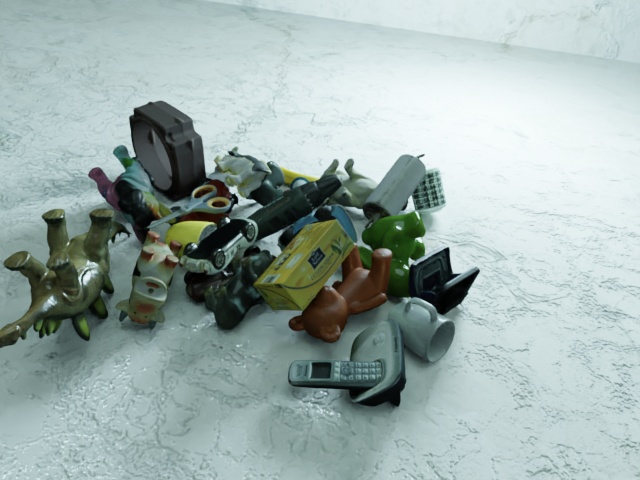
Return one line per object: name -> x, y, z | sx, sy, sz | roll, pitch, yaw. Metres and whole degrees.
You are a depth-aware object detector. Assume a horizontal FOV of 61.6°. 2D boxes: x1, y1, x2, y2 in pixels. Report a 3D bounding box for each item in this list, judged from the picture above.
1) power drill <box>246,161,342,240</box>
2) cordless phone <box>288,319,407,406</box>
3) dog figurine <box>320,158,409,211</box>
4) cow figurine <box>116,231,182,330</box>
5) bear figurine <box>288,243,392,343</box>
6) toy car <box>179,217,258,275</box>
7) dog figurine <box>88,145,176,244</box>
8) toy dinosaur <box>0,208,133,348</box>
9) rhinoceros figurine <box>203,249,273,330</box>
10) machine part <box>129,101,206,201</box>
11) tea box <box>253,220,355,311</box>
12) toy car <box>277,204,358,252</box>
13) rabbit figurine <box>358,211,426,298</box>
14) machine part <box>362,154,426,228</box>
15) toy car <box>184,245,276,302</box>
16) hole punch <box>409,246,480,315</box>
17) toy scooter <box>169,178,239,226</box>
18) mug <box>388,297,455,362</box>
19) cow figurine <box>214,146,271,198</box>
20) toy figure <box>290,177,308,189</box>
power drill -> -0.080, -0.105, 1.224 | 0.232, 0.085, 0.207 | -36, 43, -5
cordless phone -> 0.044, 0.196, 0.876 | 0.184, 0.088, 0.147 | 3, 36, 3
dog figurine -> 0.100, -0.107, 1.315 | 0.190, 0.121, 0.172 | 23, -5, -30
cow figurine -> -0.306, 0.074, 0.969 | 0.085, 0.127, 0.195 | 18, 15, -17
bear figurine -> 0.037, 0.095, 0.975 | 0.120, 0.131, 0.196 | 13, 24, 41
toy car -> -0.192, 0.010, 1.044 | 0.074, 0.056, 0.202 | 12, 32, 20
dog figurine -> -0.390, -0.082, 1.158 | 0.108, 0.191, 0.219 | -38, 70, -7
toy dinosaur -> -0.409, 0.045, 0.913 | 0.105, 0.198, 0.472 | 8, 28, 0
rhinoceros figurine -> -0.121, 0.083, 0.985 | 0.190, 0.112, 0.073 | -42, 17, -31
machine part -> -0.363, -0.210, 1.270 | 0.087, 0.201, 0.201 | -28, 49, -36
tea box -> -0.027, 0.044, 0.960 | 0.098, 0.068, 0.169 | -6, 35, 53
toy car -> -0.002, -0.003, 1.125 | 0.162, 0.109, 0.103 | -28, 0, 9
rabbit figurine -> 0.145, 0.036, 1.087 | 0.159, 0.121, 0.170 | 1, 51, -2
machine part -> 0.169, -0.113, 1.213 | 0.079, 0.079, 0.243 | 24, 61, 23
toy car -> -0.167, 0.064, 1.052 | 0.202, 0.053, 0.089 | -23, 42, -33
hole punch -> 0.226, 0.084, 1.024 | 0.142, 0.115, 0.092 | -27, 54, -35
toy scooter -> -0.241, -0.069, 1.205 | 0.135, 0.075, 0.184 | 18, 40, 15
mug -> 0.170, 0.148, 0.947 | 0.081, 0.109, 0.107 | -38, 41, -28
cow figurine -> -0.183, -0.170, 1.245 | 0.098, 0.068, 0.168 | -36, 42, -10
toy figure -> -0.045, -0.094, 1.286 | 0.064, 0.057, 0.155 | -30, 35, 16
